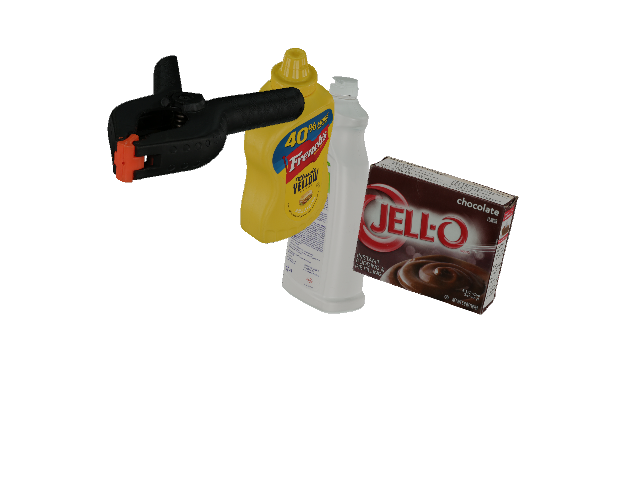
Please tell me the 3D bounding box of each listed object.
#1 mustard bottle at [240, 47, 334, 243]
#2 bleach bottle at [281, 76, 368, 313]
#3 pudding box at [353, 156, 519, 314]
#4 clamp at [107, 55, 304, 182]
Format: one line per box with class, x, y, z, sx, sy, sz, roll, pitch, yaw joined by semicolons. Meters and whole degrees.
mustard bottle;-0.028;-0.092;0.977;0.058;0.192;0.096;36;51;28
bleach bottle;0.016;-0.053;1.182;0.067;0.251;0.103;-7;22;-39
pudding box;0.086;-0.006;0.815;0.114;0.090;0.039;18;26;20
clamp;-0.101;-0.089;0.746;0.120;0.039;0.171;16;28;26
